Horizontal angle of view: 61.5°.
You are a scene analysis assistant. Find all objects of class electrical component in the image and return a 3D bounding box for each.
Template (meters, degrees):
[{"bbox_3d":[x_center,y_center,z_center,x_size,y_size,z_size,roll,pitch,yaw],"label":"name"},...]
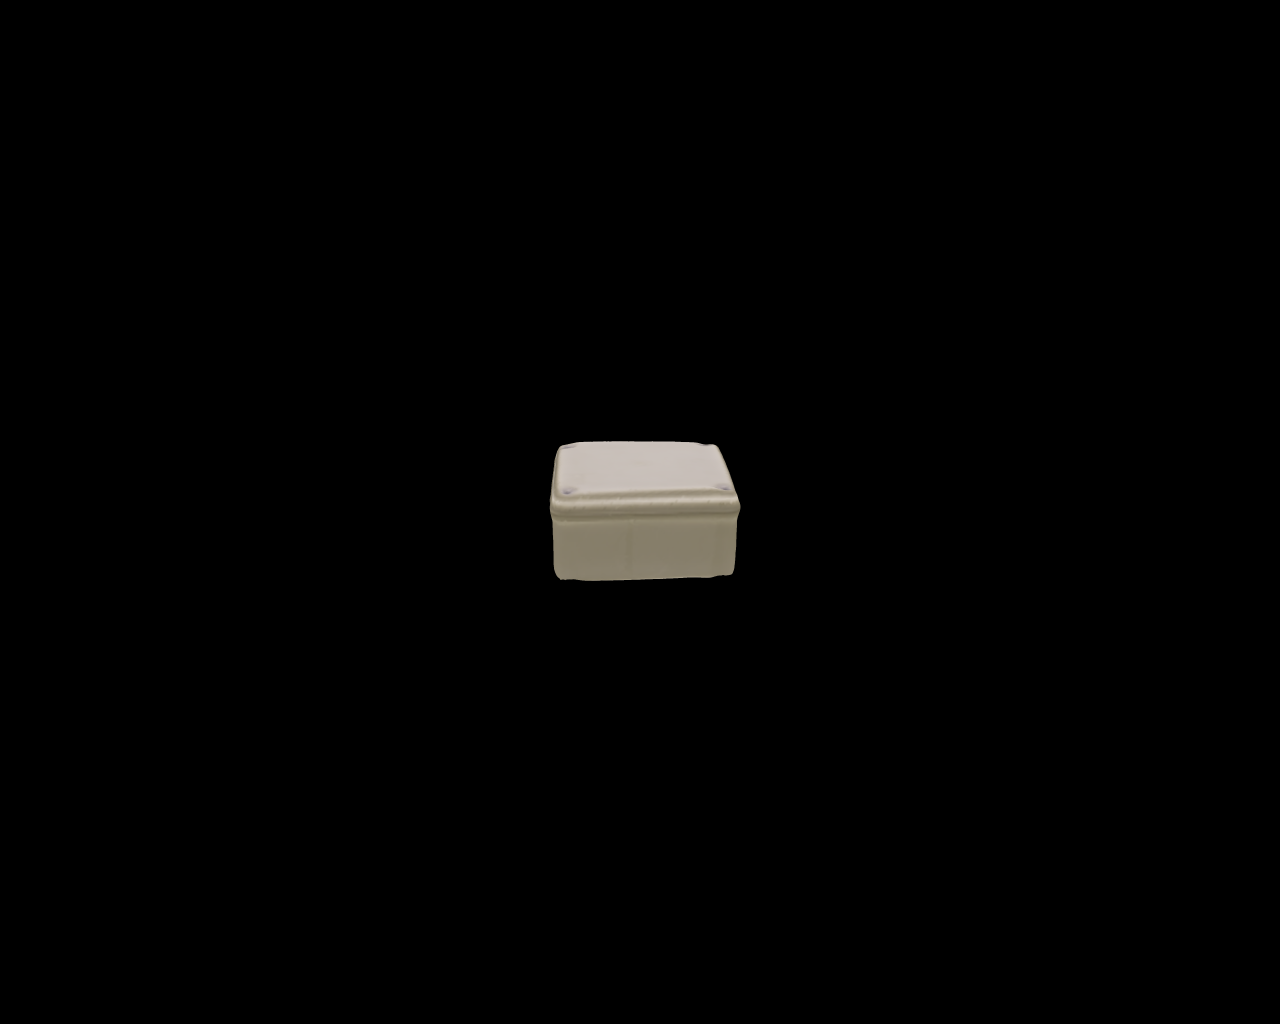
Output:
[{"bbox_3d":[0.001,-0.003,0.650,0.109,0.056,0.109,-1,20,-2],"label":"electrical component"}]
